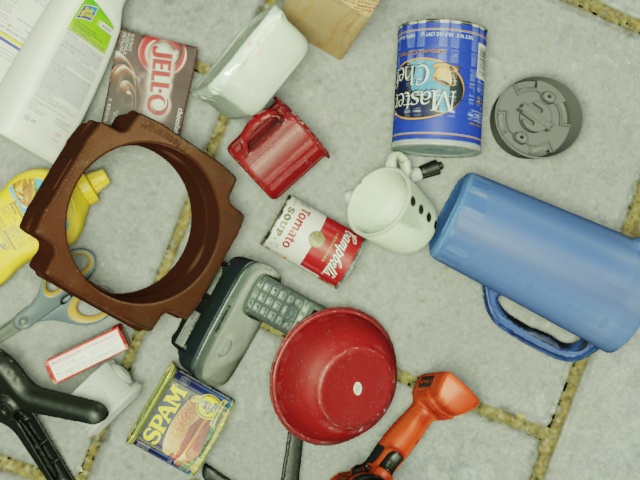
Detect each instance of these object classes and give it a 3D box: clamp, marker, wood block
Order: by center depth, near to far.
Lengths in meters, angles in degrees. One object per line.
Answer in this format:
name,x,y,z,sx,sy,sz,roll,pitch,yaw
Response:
wood block,0.020,-0.273,1.148,0.090,0.206,0.091,29,85,-5
clamp,-0.327,0.184,1.158,0.210,0.036,0.165,31,129,12
clamp,-0.042,0.298,1.209,0.120,0.039,0.171,-32,95,-1
marker,0.087,-0.067,1.243,0.121,0.020,0.020,-20,91,-6

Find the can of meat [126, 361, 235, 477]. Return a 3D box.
can of meat,-0.154,0.201,1.190,0.084,0.057,0.102,31,86,-8

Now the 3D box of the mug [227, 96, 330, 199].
mug,-0.053,-0.104,1.185,0.081,0.117,0.093,-43,64,-1

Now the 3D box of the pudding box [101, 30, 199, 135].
pudding box,-0.191,-0.172,1.205,0.090,0.039,0.113,11,87,-6

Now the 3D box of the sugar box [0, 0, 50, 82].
sugar box,-0.340,-0.242,1.188,0.093,0.048,0.176,33,88,-6

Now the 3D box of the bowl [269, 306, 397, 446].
bowl,0.028,0.158,1.185,0.161,0.055,0.162,-4,100,-26

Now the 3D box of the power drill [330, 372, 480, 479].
power drill,0.089,0.228,1.162,0.057,0.185,0.187,46,74,-4

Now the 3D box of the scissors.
scissors,-0.311,0.096,1.194,0.096,0.016,0.202,41,95,-18

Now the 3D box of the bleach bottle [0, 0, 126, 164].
bleach bottle,-0.266,-0.212,1.165,0.068,0.102,0.251,25,85,37

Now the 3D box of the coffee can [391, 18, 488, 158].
coffee can,0.135,-0.169,1.210,0.102,0.103,0.140,4,87,-6

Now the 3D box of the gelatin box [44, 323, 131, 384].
gelatin box,-0.254,0.125,1.172,0.089,0.073,0.030,-26,92,-7

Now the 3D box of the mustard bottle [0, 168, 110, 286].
mustard bottle,-0.319,-0.024,1.176,0.191,0.058,0.096,-30,93,-6

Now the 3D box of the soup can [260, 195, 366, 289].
soup can,-0.008,0.001,1.207,0.102,0.068,0.068,30,85,-4

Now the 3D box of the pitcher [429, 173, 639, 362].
pitcher,0.247,0.029,1.213,0.243,0.145,0.149,25,73,-2
